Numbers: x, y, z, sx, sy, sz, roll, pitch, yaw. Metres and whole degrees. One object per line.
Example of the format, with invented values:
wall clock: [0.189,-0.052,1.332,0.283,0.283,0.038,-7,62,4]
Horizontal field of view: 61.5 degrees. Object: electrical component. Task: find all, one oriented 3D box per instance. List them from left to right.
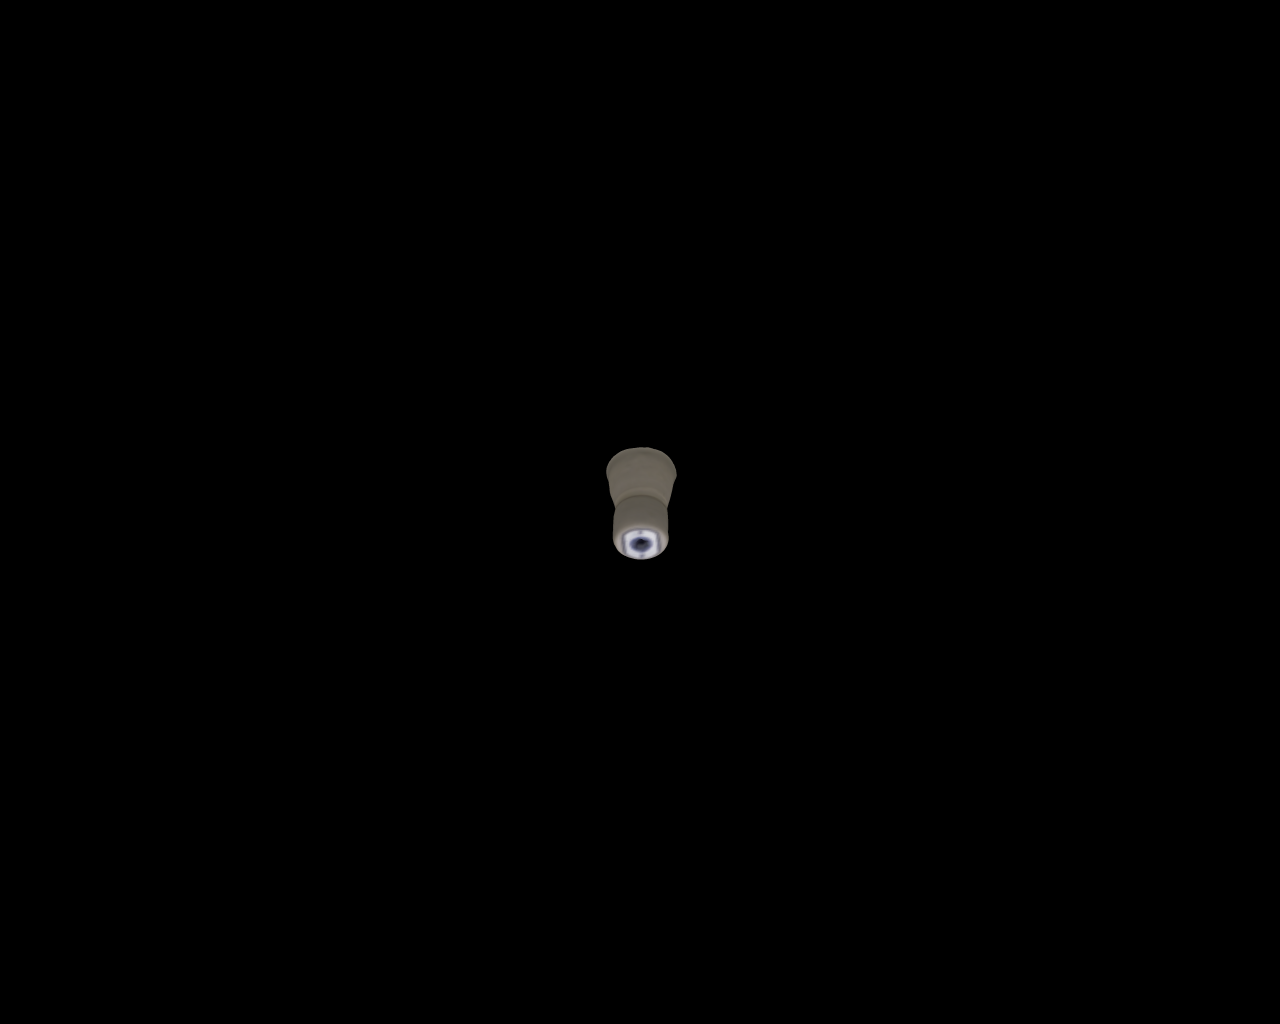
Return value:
electrical component: [0.001,-0.003,0.650,0.044,0.065,0.044,0,-43,0]
